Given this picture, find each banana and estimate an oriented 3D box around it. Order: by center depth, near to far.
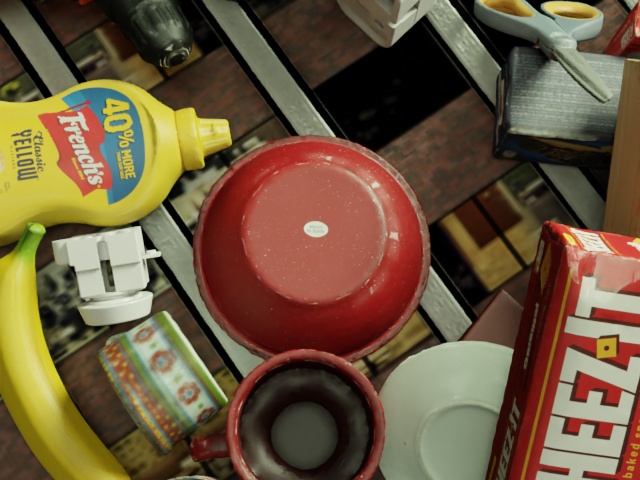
[{"bbox_3d":[-0.171,0.092,0.668,0.070,0.037,0.198,-26,85,38],"label":"banana"}]

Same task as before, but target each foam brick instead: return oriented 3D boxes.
[{"bbox_3d":[0.126,0.078,0.680,0.078,0.051,0.053,41,81,6],"label":"foam brick"}]

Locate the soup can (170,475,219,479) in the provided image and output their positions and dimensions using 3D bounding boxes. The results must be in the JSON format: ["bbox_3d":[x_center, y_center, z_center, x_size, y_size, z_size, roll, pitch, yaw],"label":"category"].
[{"bbox_3d":[-0.073,0.174,0.629,0.068,0.102,0.068,0,78,-2],"label":"soup can"}]

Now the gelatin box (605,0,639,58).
[{"bbox_3d":[0.244,-0.128,0.716,0.089,0.073,0.030,9,78,1],"label":"gelatin box"}]

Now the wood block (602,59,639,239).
[{"bbox_3d":[0.225,-0.001,0.643,0.091,0.090,0.206,4,101,0],"label":"wood block"}]

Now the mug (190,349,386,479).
[{"bbox_3d":[-0.021,0.120,0.653,0.117,0.081,0.093,-12,78,-4],"label":"mug"}]

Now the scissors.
[{"bbox_3d":[0.165,-0.125,0.678,0.096,0.202,0.016,-5,119,-19],"label":"scissors"}]

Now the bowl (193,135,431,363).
[{"bbox_3d":[-0.005,0.001,0.693,0.162,0.055,0.162,0,78,-2],"label":"bowl"}]

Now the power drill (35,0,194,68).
[{"bbox_3d":[-0.196,-0.159,0.702,0.187,0.057,0.184,-25,65,-17],"label":"power drill"}]

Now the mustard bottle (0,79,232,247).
[{"bbox_3d":[-0.154,-0.055,0.700,0.191,0.058,0.096,-10,78,-4],"label":"mustard bottle"}]

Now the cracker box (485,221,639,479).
[{"bbox_3d":[0.213,0.092,0.579,0.213,0.072,0.164,10,101,0],"label":"cracker box"}]
